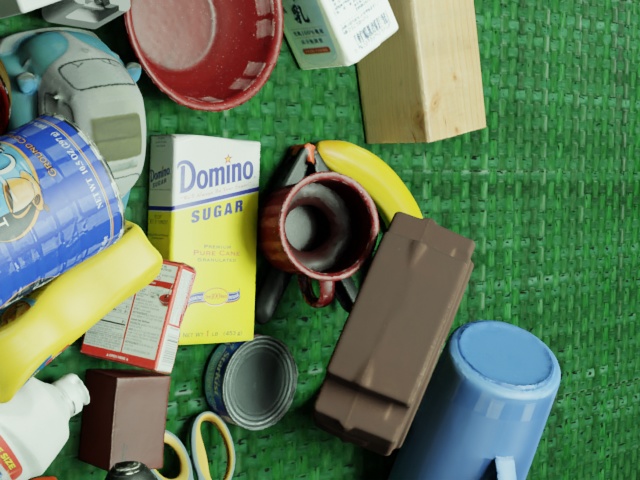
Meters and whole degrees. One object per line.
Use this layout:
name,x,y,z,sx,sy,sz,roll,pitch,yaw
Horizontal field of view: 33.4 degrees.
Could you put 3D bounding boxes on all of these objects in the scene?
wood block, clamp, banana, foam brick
wood block,0.093,-0.204,1.043,0.090,0.091,0.206,-18,105,-40
clamp,-0.005,-0.002,1.006,0.120,0.039,0.171,8,88,-42
banana,0.061,-0.035,1.064,0.069,0.037,0.197,-49,123,-29
foam brick,-0.160,0.146,0.873,0.052,0.051,0.078,6,89,-41

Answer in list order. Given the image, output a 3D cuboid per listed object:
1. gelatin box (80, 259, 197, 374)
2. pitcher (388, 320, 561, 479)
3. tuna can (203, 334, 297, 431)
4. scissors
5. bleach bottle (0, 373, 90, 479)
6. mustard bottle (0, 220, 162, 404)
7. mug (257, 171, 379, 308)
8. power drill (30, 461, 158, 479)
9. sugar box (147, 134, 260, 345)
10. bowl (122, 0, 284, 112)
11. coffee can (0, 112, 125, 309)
gelatin box,-0.146,0.057,0.861,0.030,0.073,0.089,32,69,-66
pitcher,0.147,0.206,1.020,0.144,0.149,0.243,-35,147,-48
tuna can,-0.063,0.127,0.969,0.085,0.034,0.086,-4,96,-42
scissors,-0.104,0.239,0.896,0.096,0.016,0.202,11,57,-28
bleach bottle,-0.277,0.160,0.763,0.250,0.068,0.102,-31,113,-38
mustard bottle,-0.206,0.062,0.774,0.191,0.096,0.058,-42,106,-26
mug,-0.006,0.001,0.934,0.093,0.082,0.117,-8,92,-23
power drill,-0.168,0.234,0.781,0.057,0.188,0.184,-12,103,-39
sugar box,-0.100,-0.001,0.918,0.093,0.048,0.176,0,94,-42
bowl,-0.108,-0.187,0.889,0.161,0.055,0.162,-4,96,-42
coffee can,-0.215,-0.010,0.702,0.140,0.103,0.103,-34,115,-34
